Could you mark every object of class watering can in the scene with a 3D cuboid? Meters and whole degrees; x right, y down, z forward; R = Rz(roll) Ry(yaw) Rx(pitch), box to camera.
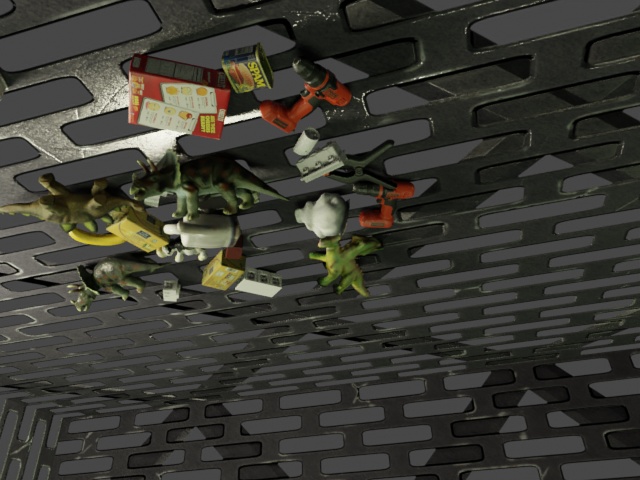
[{"bbox_3d":[-0.339,-0.027,1.515,0.224,0.104,0.347,1,179,-21],"label":"watering can"}]

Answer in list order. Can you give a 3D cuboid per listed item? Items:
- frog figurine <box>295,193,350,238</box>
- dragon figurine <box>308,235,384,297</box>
[{"bbox_3d":[0.005,-0.077,1.538,0.159,0.125,0.135,10,112,-3],"label":"frog figurine"},{"bbox_3d":[0.120,0.077,1.800,0.239,0.125,0.406,-36,136,29],"label":"dragon figurine"}]
